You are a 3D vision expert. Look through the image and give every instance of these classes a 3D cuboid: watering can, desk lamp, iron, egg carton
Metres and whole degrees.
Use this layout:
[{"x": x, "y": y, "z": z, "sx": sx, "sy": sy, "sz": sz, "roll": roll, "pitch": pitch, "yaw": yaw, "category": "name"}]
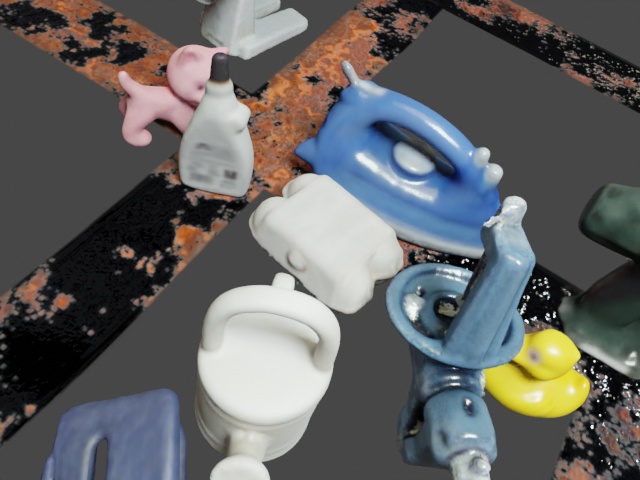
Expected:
[{"x": -0.040, "y": 0.098, "z": 0.423, "sx": 0.101, "sy": 0.194, "sz": 0.172, "roll": -5, "pitch": 57, "yaw": -16, "category": "watering can"}, {"x": -0.104, "y": -0.338, "z": 0.698, "sx": 0.117, "sy": 0.213, "sz": 0.204, "roll": 41, "pitch": 57, "yaw": 16, "category": "desk lamp"}, {"x": 0.108, "y": -0.085, "z": 0.617, "sx": 0.258, "sy": 0.141, "sz": 0.119, "roll": 30, "pitch": 55, "yaw": 8, "category": "iron"}, {"x": 0.005, "y": 0.002, "z": 0.578, "sx": 0.150, "sy": 0.069, "sz": 0.107, "roll": 40, "pitch": 57, "yaw": 15, "category": "egg carton"}]

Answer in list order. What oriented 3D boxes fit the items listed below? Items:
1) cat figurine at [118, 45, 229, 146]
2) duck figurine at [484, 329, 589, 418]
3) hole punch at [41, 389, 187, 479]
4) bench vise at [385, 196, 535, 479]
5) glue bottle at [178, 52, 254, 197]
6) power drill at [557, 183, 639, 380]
[{"x": -0.158, "y": -0.170, "z": 0.628, "sx": 0.128, "sy": 0.118, "sz": 0.067, "roll": -11, "pitch": 59, "yaw": -20, "category": "cat figurine"}, {"x": 0.209, "y": 0.117, "z": 0.536, "sx": 0.104, "sy": 0.086, "sz": 0.077, "roll": 23, "pitch": 54, "yaw": 4, "category": "duck figurine"}, {"x": -0.148, "y": 0.171, "z": 0.412, "sx": 0.101, "sy": 0.091, "sz": 0.108, "roll": 0, "pitch": 56, "yaw": -13, "category": "hole punch"}, {"x": 0.129, "y": 0.082, "z": 0.458, "sx": 0.122, "sy": 0.220, "sz": 0.207, "roll": -8, "pitch": 58, "yaw": -18, "category": "bench vise"}, {"x": -0.101, "y": -0.113, "z": 0.568, "sx": 0.078, "sy": 0.173, "sz": 0.037, "roll": 13, "pitch": 54, "yaw": -4, "category": "glue bottle"}, {"x": 0.333, "y": 0.048, "z": 0.537, "sx": 0.229, "sy": 0.208, "sz": 0.076, "roll": 30, "pitch": 55, "yaw": 9, "category": "power drill"}]
